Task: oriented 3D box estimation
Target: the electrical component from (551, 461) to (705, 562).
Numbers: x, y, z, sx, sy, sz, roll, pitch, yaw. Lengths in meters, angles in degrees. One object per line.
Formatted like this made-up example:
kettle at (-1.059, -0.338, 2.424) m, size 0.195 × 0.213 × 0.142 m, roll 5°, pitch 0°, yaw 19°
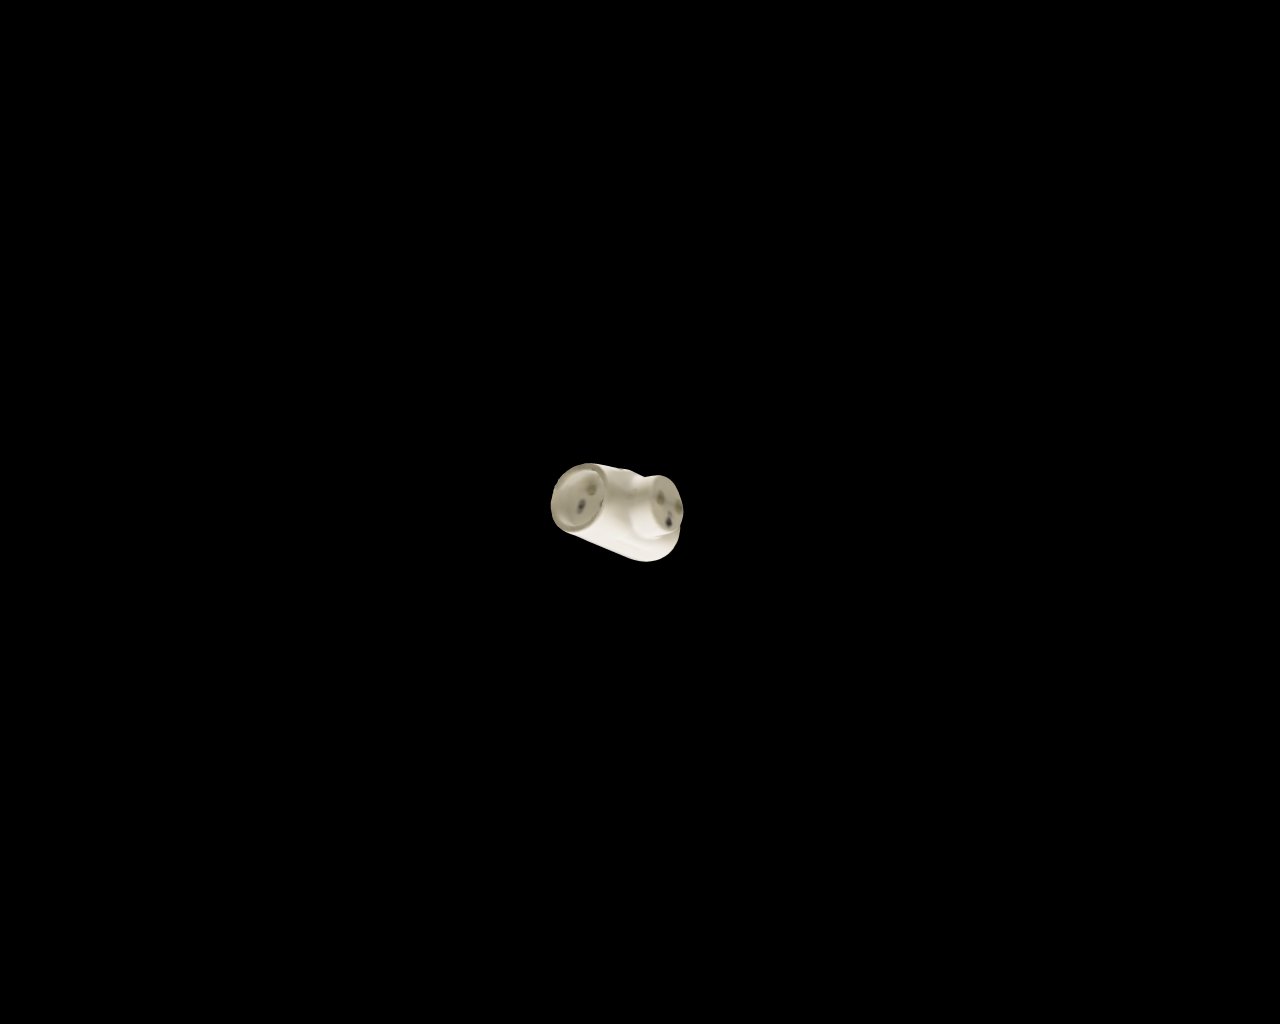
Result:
electrical component at (0.001, -0.003, 0.650) m, size 0.079 × 0.043 × 0.077 m, roll -14°, pitch -24°, yaw 33°
